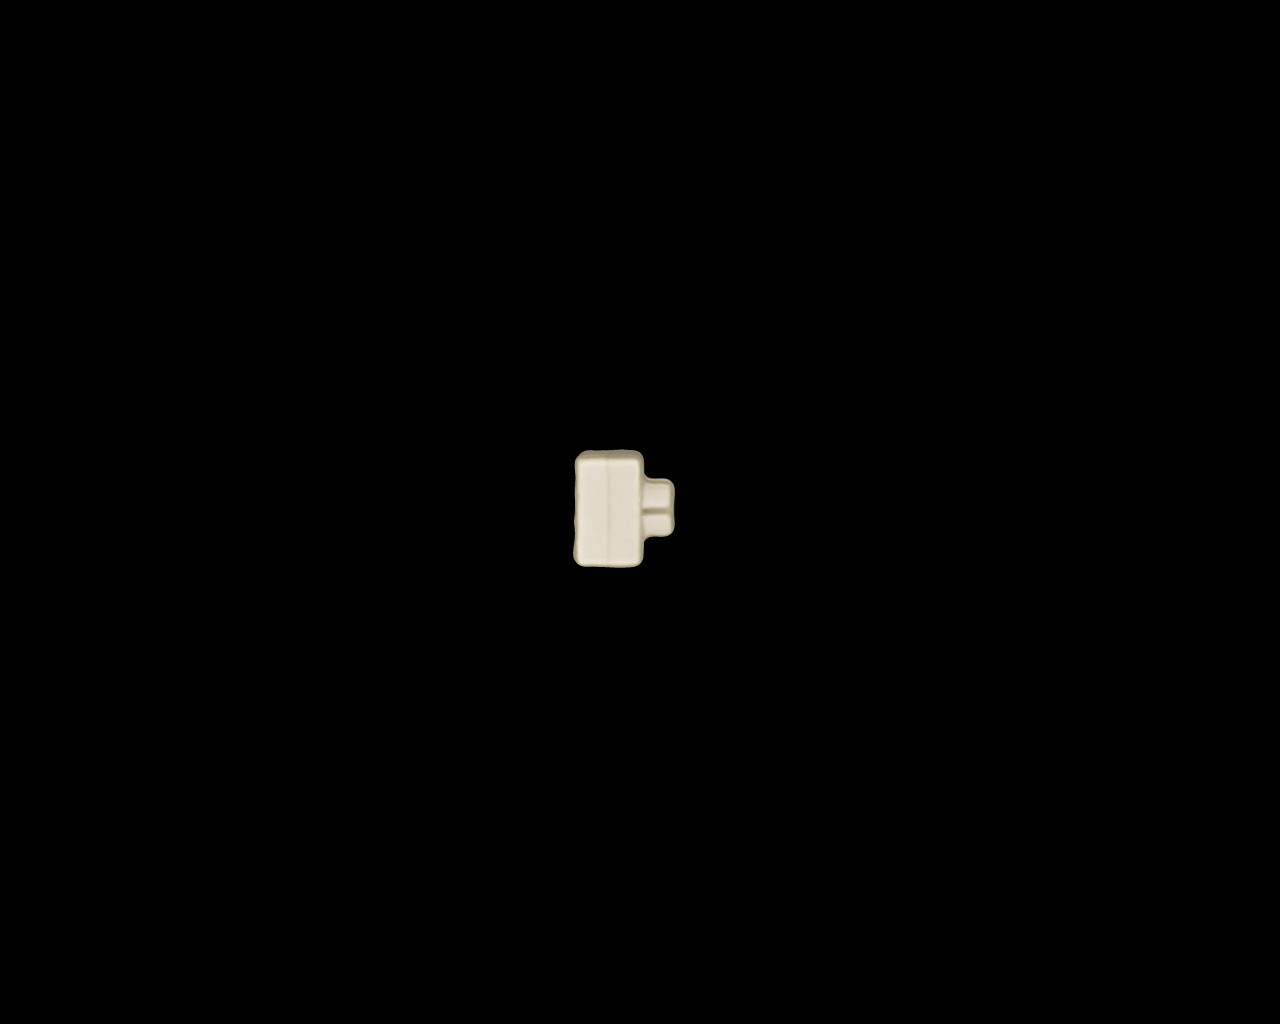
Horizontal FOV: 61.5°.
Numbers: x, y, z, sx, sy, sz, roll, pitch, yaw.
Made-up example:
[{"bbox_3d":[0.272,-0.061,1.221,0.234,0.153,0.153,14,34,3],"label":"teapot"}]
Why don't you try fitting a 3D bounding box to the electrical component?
[{"bbox_3d":[0.001,-0.003,0.650,0.077,0.065,0.047,0,8,0],"label":"electrical component"}]
